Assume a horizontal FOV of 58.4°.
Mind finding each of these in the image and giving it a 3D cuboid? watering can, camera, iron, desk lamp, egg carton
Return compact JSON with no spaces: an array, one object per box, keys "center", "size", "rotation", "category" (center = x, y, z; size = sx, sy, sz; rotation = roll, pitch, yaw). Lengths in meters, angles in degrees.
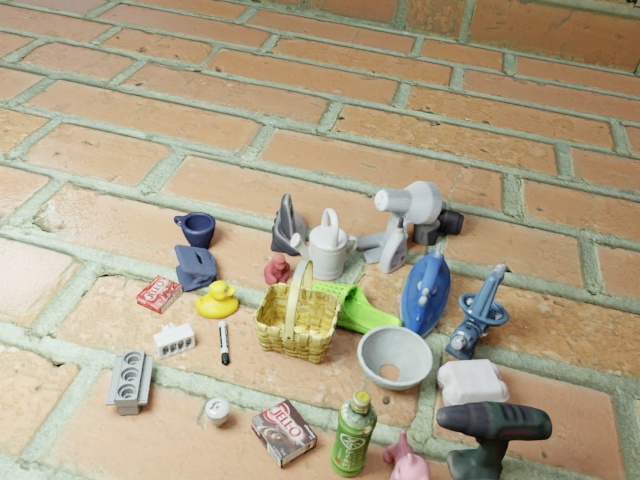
[{"center":[0.014,0.007,1.481],"size":[0.173,0.194,0.100],"rotation":[-22,48,-29],"category":"watering can"},{"center":[0.348,-0.058,1.676],"size":[0.136,0.101,0.143],"rotation":[14,41,9],"category":"camera"},{"center":[0.264,0.125,1.419],"size":[0.118,0.141,0.258],"rotation":[16,41,11],"category":"iron"},{"center":[0.215,-0.056,1.568],"size":[0.204,0.213,0.117],"rotation":[-13,44,-22],"category":"desk lamp"},{"center":[0.333,0.318,1.259],"size":[0.150,0.069,0.107],"rotation":[-2,41,-10],"category":"egg carton"}]

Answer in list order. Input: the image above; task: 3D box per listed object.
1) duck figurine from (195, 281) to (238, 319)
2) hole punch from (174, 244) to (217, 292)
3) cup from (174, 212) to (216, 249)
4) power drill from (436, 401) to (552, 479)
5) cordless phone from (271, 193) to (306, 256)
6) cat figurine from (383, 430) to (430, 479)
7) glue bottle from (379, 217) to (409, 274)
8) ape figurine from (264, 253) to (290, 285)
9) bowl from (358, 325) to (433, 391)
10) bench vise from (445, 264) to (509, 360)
[{"center":[-0.248,0.136,1.377],"size":[0.105,0.086,0.077],"rotation":[-7,42,-16],"category":"duck figurine"},{"center":[-0.313,0.061,1.451],"size":[0.101,0.091,0.108],"rotation":[-12,44,-21],"category":"hole punch"},{"center":[-0.337,-0.017,1.536],"size":[0.117,0.095,0.092],"rotation":[15,41,10],"category":"cup"},{"center":[0.309,0.378,1.078],"size":[0.230,0.208,0.075],"rotation":[-2,41,-10],"category":"power drill"},{"center":[-0.081,-0.064,1.558],"size":[0.094,0.185,0.147],"rotation":[5,40,-1],"category":"cordless phone"},{"center":[0.166,0.422,1.076],"size":[0.067,0.118,0.127],"rotation":[0,41,-8],"category":"cat figurine"},{"center":[0.204,0.009,1.521],"size":[0.078,0.173,0.037],"rotation":[-24,49,-31],"category":"glue bottle"},{"center":[-0.108,0.073,1.466],"size":[0.078,0.092,0.076],"rotation":[-23,49,-31],"category":"ape figurine"},{"center":[0.164,0.276,1.280],"size":[0.167,0.075,0.167],"rotation":[4,40,-3],"category":"bowl"},{"center":[0.377,0.171,1.320],"size":[0.121,0.220,0.207],"rotation":[16,41,11],"category":"bench vise"}]
